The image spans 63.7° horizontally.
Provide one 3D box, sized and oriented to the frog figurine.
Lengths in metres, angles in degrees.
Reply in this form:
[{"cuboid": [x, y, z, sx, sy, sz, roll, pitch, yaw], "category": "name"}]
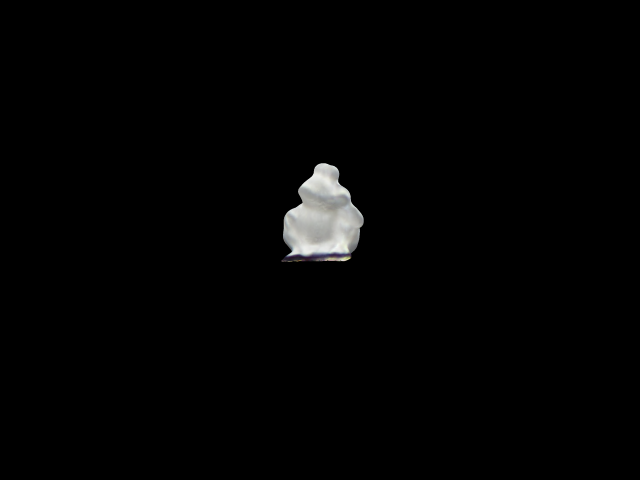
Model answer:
[{"cuboid": [0.003, -0.043, 0.850, 0.137, 0.160, 0.122, -4, -7, 35], "category": "frog figurine"}]
